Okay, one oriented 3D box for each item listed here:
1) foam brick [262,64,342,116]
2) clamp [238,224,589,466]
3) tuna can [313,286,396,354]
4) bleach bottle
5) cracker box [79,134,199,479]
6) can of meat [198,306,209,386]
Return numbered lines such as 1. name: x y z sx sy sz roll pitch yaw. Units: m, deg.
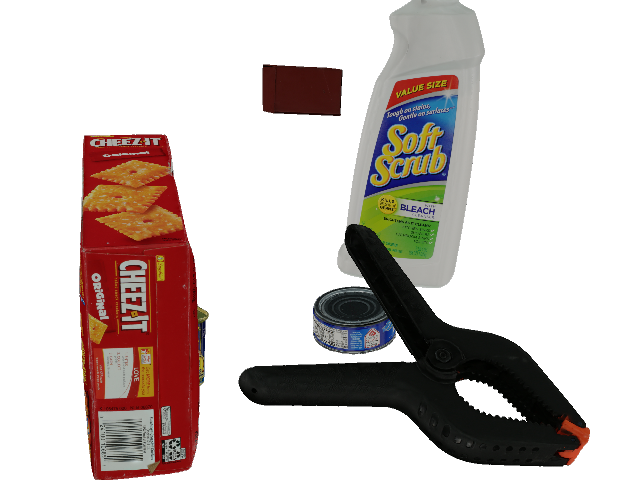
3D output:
1. foam brick: -0.020 -0.164 1.163 0.078 0.051 0.053 0 11 -17
2. clamp: 0.063 0.087 0.671 0.210 0.036 0.164 32 49 15
3. tuna can: 0.035 0.080 1.095 0.086 0.034 0.086 -2 25 1
4. bleach bottle: 0.074 -0.091 0.860 0.103 0.251 0.068 9 22 13
5. cracker box: -0.127 0.035 0.737 0.072 0.164 0.214 -2 24 -10
6. can of meat: -0.174 0.121 1.165 0.101 0.084 0.058 -8 18 -36
